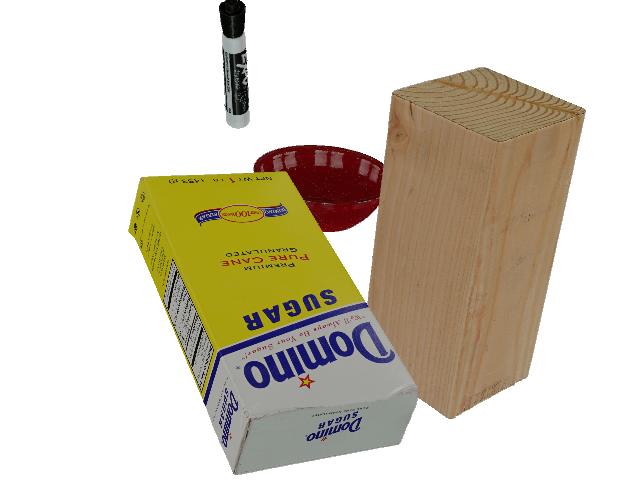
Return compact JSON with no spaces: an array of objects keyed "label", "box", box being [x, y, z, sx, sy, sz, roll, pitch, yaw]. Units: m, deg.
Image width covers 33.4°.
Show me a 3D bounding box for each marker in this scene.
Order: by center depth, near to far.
[{"label":"marker","box":[-0.064,-0.131,0.795,0.020,0.020,0.121,0,-37,-2]}]

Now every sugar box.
[{"label":"sugar box","box":[-0.029,0.033,0.552,0.093,0.048,0.176,-5,41,-28]}]

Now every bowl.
[{"label":"bowl","box":[0.002,-0.054,1.215,0.162,0.055,0.162,5,27,-3]}]

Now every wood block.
[{"label":"wood block","box":[0.097,0.002,0.716,0.090,0.206,0.091,-20,38,-37]}]
